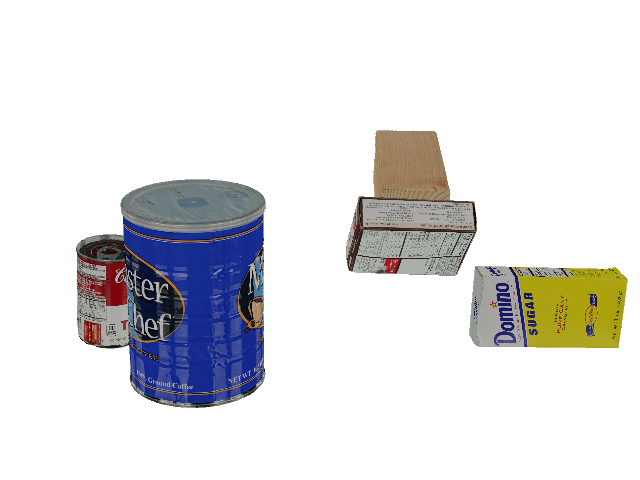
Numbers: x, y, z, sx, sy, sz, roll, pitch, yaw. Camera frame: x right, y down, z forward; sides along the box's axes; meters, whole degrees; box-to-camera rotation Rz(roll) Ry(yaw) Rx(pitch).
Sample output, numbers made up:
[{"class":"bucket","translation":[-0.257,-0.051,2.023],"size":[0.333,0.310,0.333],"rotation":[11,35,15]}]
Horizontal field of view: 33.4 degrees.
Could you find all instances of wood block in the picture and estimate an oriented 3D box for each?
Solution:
[{"class":"wood block","translation":[0.123,-0.073,1.476],"size":[0.091,0.090,0.206],"rotation":[1,28,0]}]

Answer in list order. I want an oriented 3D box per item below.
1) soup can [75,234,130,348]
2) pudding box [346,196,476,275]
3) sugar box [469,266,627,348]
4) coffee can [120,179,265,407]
[{"class":"soup can","translation":[-0.220,0.053,1.115],"size":[0.068,0.102,0.068],"rotation":[4,22,-2]},{"class":"pudding box","translation":[0.085,-0.003,1.022],"size":[0.113,0.039,0.090],"rotation":[1,-30,-6]},{"class":"sugar box","translation":[0.271,0.080,1.279],"size":[0.176,0.093,0.048],"rotation":[-1,18,-6]},{"class":"coffee can","translation":[-0.092,0.036,0.783],"size":[0.103,0.140,0.103],"rotation":[1,20,0]}]
